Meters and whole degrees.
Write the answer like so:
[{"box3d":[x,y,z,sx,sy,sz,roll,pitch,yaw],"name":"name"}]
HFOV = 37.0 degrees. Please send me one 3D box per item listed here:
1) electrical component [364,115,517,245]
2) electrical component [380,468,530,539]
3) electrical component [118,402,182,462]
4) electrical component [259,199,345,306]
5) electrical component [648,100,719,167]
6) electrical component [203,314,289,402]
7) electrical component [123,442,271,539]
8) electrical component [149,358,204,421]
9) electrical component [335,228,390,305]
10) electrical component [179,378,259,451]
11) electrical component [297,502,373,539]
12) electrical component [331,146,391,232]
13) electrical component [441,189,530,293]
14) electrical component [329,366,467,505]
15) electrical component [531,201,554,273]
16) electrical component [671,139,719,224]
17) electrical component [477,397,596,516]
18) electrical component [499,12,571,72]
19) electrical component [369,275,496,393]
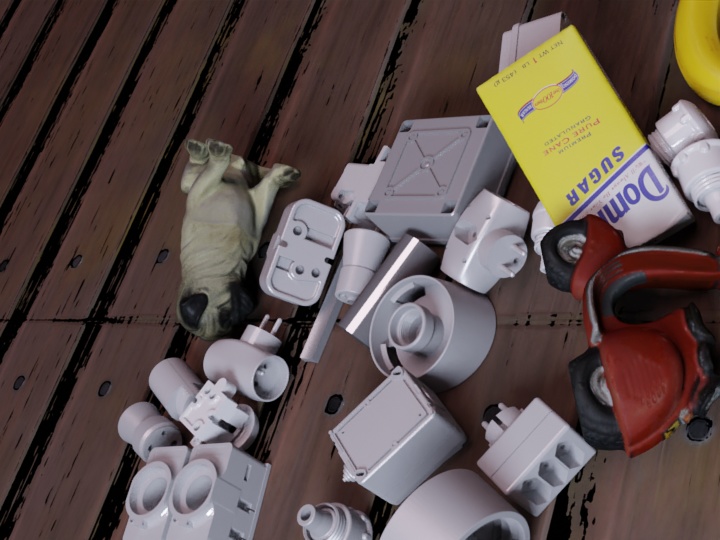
[{"box3d":[0.074,-0.080,0.972,0.109,0.056,0.108,4,62,43],"name":"electrical component"},{"box3d":[0.069,0.197,0.729,0.060,0.108,0.108,31,82,43],"name":"electrical component"},{"box3d":[-0.203,0.158,1.041,0.055,0.045,0.045,28,80,49],"name":"electrical component"},{"box3d":[-0.056,-0.016,1.021,0.059,0.054,0.095,180,110,-77],"name":"electrical component"},{"box3d":[0.246,-0.099,0.846,0.062,0.048,0.048,-39,41,22],"name":"electrical component"},{"box3d":[-0.099,0.078,1.013,0.077,0.043,0.079,12,69,46],"name":"electrical component"},{"box3d":[-0.156,0.245,0.922,0.105,0.060,0.186,-10,54,36],"name":"electrical component"},{"box3d":[-0.169,0.123,1.040,0.043,0.043,0.081,-50,41,-1],"name":"electrical component"},{"box3d":[0.000,0.000,0.988,0.044,0.044,0.065,-5,61,39],"name":"electrical component"},{"box3d":[-0.125,0.138,0.980,0.066,0.055,0.048,-53,41,-4],"name":"electrical component"},{"box3d":[-0.024,0.201,0.837,0.048,0.062,0.048,-23,47,27],"name":"electrical component"},{"box3d":[0.010,-0.075,1.036,0.064,0.042,0.081,12,68,47],"name":"electrical component"},{"box3d":[0.111,-0.018,0.883,0.077,0.043,0.079,-62,30,9],"name":"electrical component"},{"box3d":[0.027,0.136,0.843,0.096,0.061,0.061,-44,41,6],"name":"electrical component"},{"box3d":[0.156,-0.026,0.876,0.035,0.035,0.061,-9,57,37],"name":"electrical component"},{"box3d":[0.263,-0.063,0.803,0.048,0.048,0.062,-27,52,24],"name":"electrical component"},{"box3d":[0.117,0.125,0.783,0.065,0.047,0.077,-48,41,1],"name":"electrical component"},{"box3d":[0.161,-0.157,0.938,0.057,0.078,0.113,-12,53,32],"name":"electrical component"},{"box3d":[0.059,0.053,0.896,0.099,0.064,0.099,-19,61,38],"name":"electrical component"}]
